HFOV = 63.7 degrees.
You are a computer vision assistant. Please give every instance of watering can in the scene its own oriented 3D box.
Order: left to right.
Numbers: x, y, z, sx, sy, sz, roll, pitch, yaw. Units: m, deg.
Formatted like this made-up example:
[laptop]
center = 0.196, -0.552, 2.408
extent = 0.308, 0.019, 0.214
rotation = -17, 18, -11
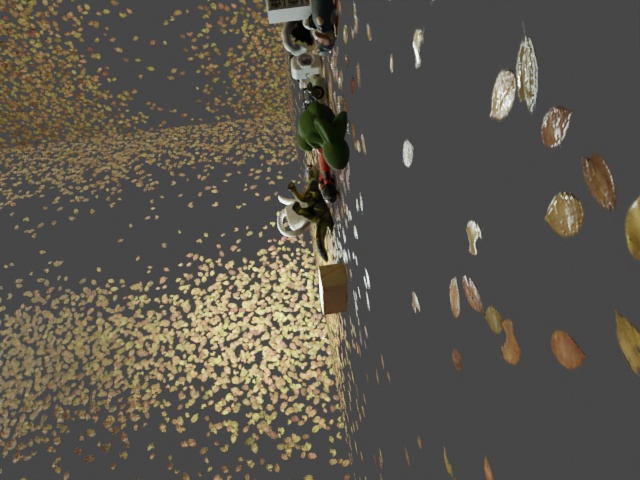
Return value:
[watering can]
center = -0.085, -0.137, 2.227
extent = 0.355, 0.224, 0.102
rotation = -104, -10, -54

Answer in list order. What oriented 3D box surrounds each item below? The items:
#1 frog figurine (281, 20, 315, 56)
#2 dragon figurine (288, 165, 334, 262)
[frog figurine]
center = -0.080, -0.692, 1.770
extent = 0.136, 0.123, 0.160
rotation = 63, 169, -14
[dragon figurine]
center = 0.006, -0.093, 1.843
extent = 0.241, 0.121, 0.417
rotation = 27, -135, -61
